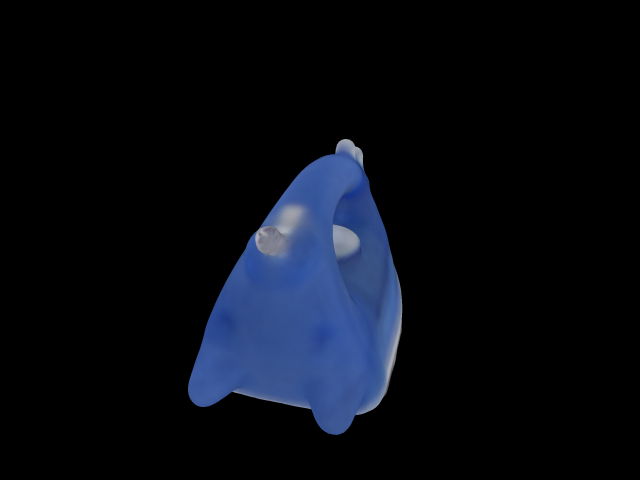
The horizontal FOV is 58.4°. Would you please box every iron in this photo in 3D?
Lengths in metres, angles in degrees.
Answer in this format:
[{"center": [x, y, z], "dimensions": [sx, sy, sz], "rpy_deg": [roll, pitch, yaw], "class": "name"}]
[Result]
[{"center": [0.004, 0.001, 0.400], "dimensions": [0.118, 0.141, 0.258], "rpy_deg": [8, 31, 13], "class": "iron"}]
